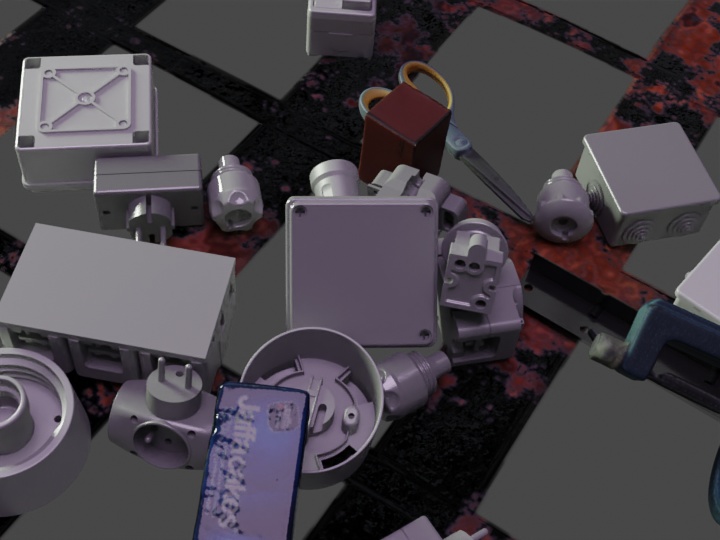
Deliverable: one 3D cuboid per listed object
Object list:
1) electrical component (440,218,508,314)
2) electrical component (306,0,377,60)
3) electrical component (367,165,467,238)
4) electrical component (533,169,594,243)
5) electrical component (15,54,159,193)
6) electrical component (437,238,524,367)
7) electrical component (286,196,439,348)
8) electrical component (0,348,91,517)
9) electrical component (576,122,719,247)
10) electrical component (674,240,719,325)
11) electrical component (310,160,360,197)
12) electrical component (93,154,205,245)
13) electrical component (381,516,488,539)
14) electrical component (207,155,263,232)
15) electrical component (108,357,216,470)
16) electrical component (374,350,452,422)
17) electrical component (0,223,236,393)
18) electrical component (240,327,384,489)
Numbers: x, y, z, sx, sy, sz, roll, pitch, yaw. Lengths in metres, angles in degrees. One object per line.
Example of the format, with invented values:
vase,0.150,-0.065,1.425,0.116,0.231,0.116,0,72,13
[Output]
electrical component,0.080,-0.005,0.763,0.048,0.066,0.055,11,35,3
electrical component,-0.016,-0.251,0.999,0.062,0.061,0.096,4,53,-2
electrical component,0.037,-0.041,0.851,0.078,0.058,0.057,22,54,19
electrical component,0.167,-0.056,0.882,0.048,0.048,0.062,8,46,1
electrical component,-0.224,-0.123,0.891,0.109,0.056,0.108,-3,54,-7
electrical component,0.088,0.021,0.814,0.056,0.050,0.089,-8,55,-9
electrical component,0.000,0.000,0.786,0.109,0.056,0.108,0,97,-5
electrical component,-0.239,0.103,0.720,0.108,0.060,0.108,2,53,-3
electrical component,0.236,-0.070,0.894,0.100,0.048,0.099,-9,55,-11
electrical component,0.295,0.028,0.826,0.100,0.048,0.100,37,59,21
electrical component,-0.018,-0.060,0.873,0.040,0.040,0.046,-5,60,-8
electrical component,-0.165,-0.047,0.846,0.083,0.047,0.075,-3,54,-7
electrical component,0.057,0.192,0.688,0.077,0.047,0.065,-24,58,-23
electrical component,-0.102,-0.065,0.866,0.043,0.043,0.062,-7,53,-9
electrical component,-0.126,0.092,0.727,0.077,0.079,0.044,14,36,6
electrical component,0.036,0.078,0.772,0.062,0.043,0.043,-25,59,-22
electrical component,-0.172,0.031,0.778,0.150,0.061,0.089,10,53,3
electrical component,-0.034,0.097,0.739,0.099,0.064,0.099,2,54,-3
